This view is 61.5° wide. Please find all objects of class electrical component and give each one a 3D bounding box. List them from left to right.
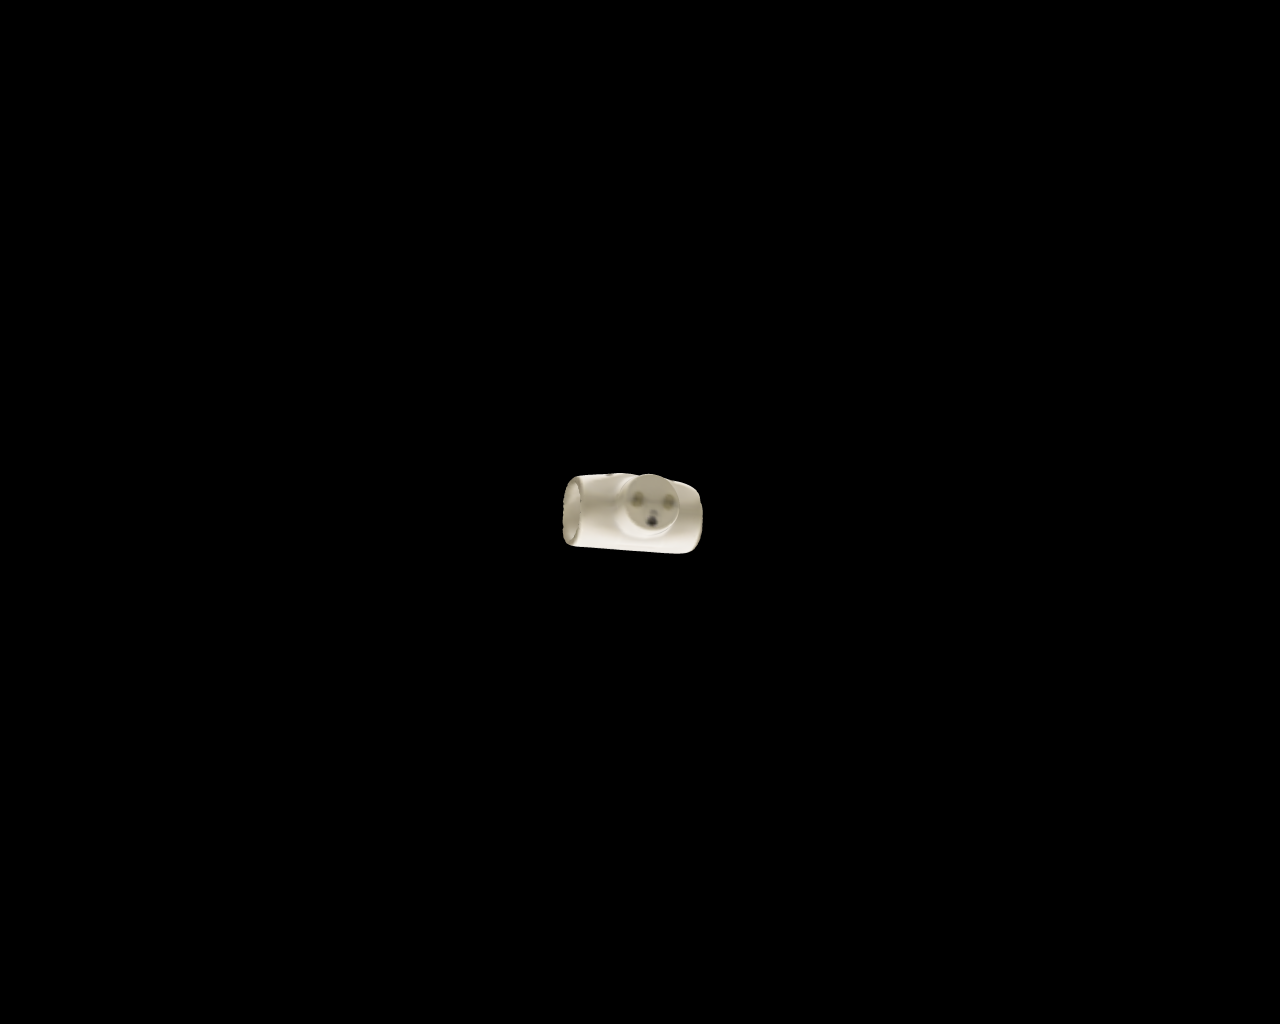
[{"bbox_3d":[0.001,-0.003,0.650,0.077,0.043,0.079,5,-15,-18],"label":"electrical component"}]
